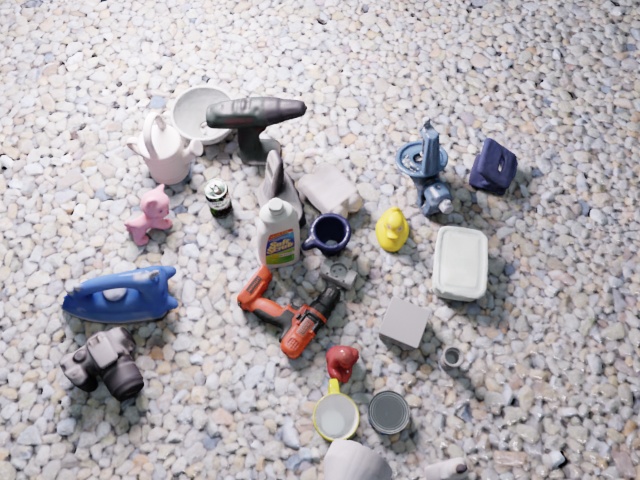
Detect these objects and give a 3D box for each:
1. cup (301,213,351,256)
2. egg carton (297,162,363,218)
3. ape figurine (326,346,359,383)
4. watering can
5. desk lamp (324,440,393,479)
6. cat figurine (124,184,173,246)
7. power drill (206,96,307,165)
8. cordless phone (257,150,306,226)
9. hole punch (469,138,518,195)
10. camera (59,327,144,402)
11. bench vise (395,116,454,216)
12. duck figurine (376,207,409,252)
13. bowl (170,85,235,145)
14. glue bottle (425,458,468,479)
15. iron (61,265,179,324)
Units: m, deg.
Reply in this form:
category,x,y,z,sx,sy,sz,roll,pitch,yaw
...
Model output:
category,x,y,z,sx,sy,sz,roll,pitch,yaw
cup,0.012,0.005,1.283,0.118,0.095,0.091,-28,70,-12
egg carton,0.025,-0.110,1.347,0.107,0.069,0.150,-38,72,-16
ape figurine,0.047,0.247,1.179,0.078,0.092,0.076,-29,70,-12
watering can,-0.359,-0.218,1.319,0.173,0.194,0.101,-12,67,-6
desk lamp,0.034,0.470,1.016,0.117,0.213,0.203,26,69,10
cat figurine,-0.386,-0.062,1.293,0.128,0.118,0.067,-39,72,-16
power drill,-0.142,-0.260,1.333,0.229,0.208,0.075,2,66,0
cordless phone,-0.089,-0.104,1.279,0.094,0.185,0.147,-22,68,-10
hole punch,0.421,-0.178,1.371,0.101,0.091,0.109,17,67,7
camera,-0.432,0.263,1.160,0.143,0.101,0.136,-34,71,-14
bench vise,0.258,-0.169,1.294,0.122,0.220,0.207,-37,72,-15
duck figurine,0.168,-0.035,1.307,0.077,0.086,0.104,9,67,3
bowl,-0.281,-0.297,1.420,0.167,0.075,0.167,0,66,-1
glue bottle,0.245,0.426,1.060,0.078,0.173,0.037,-13,67,-6
iron,-0.437,0.107,1.205,0.258,0.141,0.118,-9,67,-5
